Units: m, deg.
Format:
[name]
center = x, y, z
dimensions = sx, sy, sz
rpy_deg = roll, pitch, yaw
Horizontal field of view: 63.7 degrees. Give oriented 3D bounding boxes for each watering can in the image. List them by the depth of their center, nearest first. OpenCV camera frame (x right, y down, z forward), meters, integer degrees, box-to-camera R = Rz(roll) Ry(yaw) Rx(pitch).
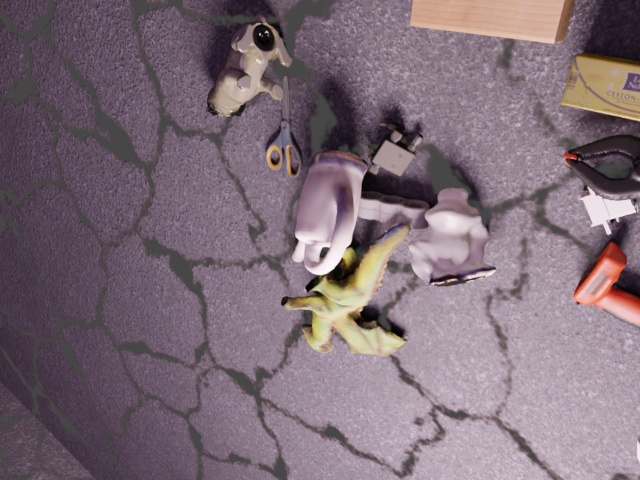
[watering can]
center = 0.003, -0.049, 0.969
dimensions = 0.104, 0.225, 0.346
rpy_deg = 14, -5, -14

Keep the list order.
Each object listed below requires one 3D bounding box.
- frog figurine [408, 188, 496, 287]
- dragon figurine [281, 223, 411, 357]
[frog figurine]
center = 0.217, -0.004, 0.880
dimensions = 0.137, 0.161, 0.121
rpy_deg = -14, -16, 12
[dragon figurine]
center = 0.082, 0.132, 1.035
dimensions = 0.405, 0.241, 0.125
rpy_deg = -29, 20, 41
